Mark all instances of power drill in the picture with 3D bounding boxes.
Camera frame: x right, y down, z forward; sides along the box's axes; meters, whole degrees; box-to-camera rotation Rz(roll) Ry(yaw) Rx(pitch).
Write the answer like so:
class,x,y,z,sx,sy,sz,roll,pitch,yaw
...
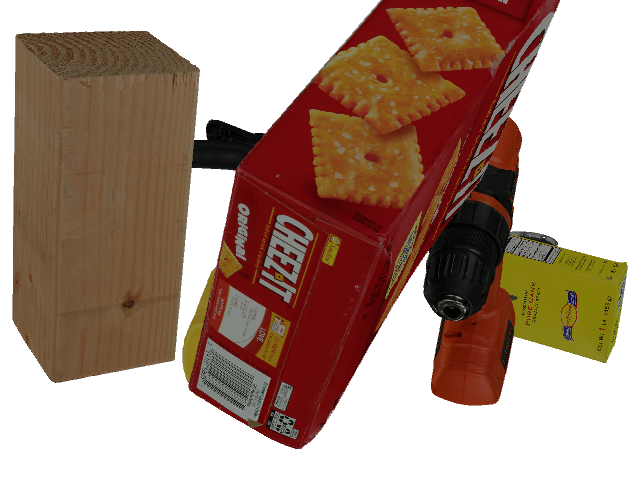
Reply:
class,x,y,z,sx,sy,sz,roll,pitch,yaw
power drill,0.107,0.030,0.748,0.057,0.188,0.184,9,45,14

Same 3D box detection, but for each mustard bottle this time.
class,x,y,z,sx,sy,sz,roll,pitch,yaw
mustard bottle,-0.107,0.083,1.177,0.058,0.096,0.191,1,27,5

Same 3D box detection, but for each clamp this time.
class,x,y,z,sx,sy,sz,roll,pitch,yaw
clamp,-0.066,-0.077,0.974,0.172,0.039,0.120,13,27,28

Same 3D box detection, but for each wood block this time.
class,x,y,z,sx,sy,sz,roll,pitch,yaw
wood block,-0.144,-0.023,0.694,0.090,0.206,0.090,-8,30,-31

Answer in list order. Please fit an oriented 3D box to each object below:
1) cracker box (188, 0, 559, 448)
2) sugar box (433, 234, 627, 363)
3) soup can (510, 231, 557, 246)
class,x,y,z,sx,sy,sz,roll,pitch,yaw
cracker box,0.029,-0.028,0.506,0.072,0.164,0.213,30,50,10
sugar box,0.195,0.047,1.014,0.176,0.093,0.048,13,34,21
soup can,0.233,0.048,1.225,0.068,0.102,0.068,2,18,-1
